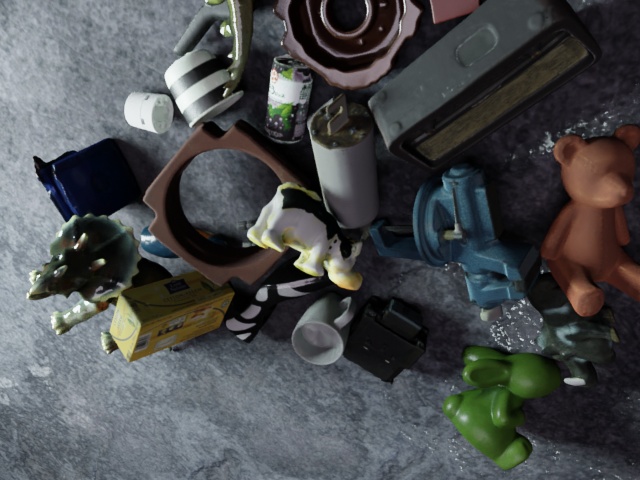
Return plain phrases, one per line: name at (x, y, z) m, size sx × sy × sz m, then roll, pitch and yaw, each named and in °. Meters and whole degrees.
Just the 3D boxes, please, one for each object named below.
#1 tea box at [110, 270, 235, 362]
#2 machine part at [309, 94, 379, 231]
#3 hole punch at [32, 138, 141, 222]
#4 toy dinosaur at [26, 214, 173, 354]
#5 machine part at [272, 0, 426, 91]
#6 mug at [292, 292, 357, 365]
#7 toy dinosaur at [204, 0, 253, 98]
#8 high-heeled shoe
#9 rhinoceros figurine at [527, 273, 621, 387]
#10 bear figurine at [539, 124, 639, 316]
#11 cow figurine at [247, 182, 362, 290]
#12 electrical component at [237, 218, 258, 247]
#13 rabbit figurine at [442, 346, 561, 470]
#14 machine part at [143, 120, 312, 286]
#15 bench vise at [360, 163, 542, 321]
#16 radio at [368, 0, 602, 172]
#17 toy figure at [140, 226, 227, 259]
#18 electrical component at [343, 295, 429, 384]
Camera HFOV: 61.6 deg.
tea box at (-0.229, 0.111, 0.840) m, size 0.068 × 0.169 × 0.098 m, roll 47°, pitch 128°, yaw 23°
machine part at (0.035, -0.090, 0.687) m, size 0.079 × 0.079 × 0.243 m, roll 7°, pitch 148°, yaw 14°
hole punch at (-0.356, -0.088, 0.836) m, size 0.092 × 0.116 × 0.142 m, roll -12°, pitch 116°, yaw 15°
toy dinosaur at (-0.312, 0.084, 0.880) m, size 0.192 × 0.131 × 0.404 m, roll -30°, pitch 151°, yaw 11°
machine part at (0.035, -0.272, 0.633) m, size 0.180 × 0.056 × 0.179 m, roll 8°, pitch 120°, yaw 13°
mug at (0.015, 0.123, 0.840) m, size 0.081 × 0.107 × 0.109 m, roll 38°, pitch 119°, yaw -8°
toy dinosaur at (-0.133, -0.403, 0.579) m, size 0.199 × 0.105 × 0.470 m, roll -10°, pitch 104°, yaw 30°
high-heeled shoe at (-0.057, 0.109, 0.872) m, size 0.249 × 0.086 × 0.145 m, roll -5°, pitch 119°, yaw 27°
rhinoceros figurine at (0.354, 0.126, 0.753) m, size 0.112 × 0.073 × 0.190 m, roll -23°, pitch 110°, yaw 26°
bear figurine at (0.341, -0.027, 0.641) m, size 0.120 × 0.132 × 0.195 m, roll -8°, pitch 124°, yaw -9°
cow figurine at (-0.002, -0.002, 0.707) m, size 0.167 × 0.098 × 0.068 m, roll 32°, pitch 169°, yaw -27°
electrical component at (-0.083, -0.008, 0.845) m, size 0.094 × 0.021 × 0.063 m, roll -1°, pitch 118°, yaw 19°
rabbit figurine at (0.284, 0.232, 0.835) m, size 0.159 × 0.121 × 0.170 m, roll 40°, pitch 105°, yaw 1°
machine part at (-0.125, -0.053, 0.764) m, size 0.201 × 0.087 × 0.201 m, roll 40°, pitch 103°, yaw -14°
bench vise at (0.163, 0.005, 0.724) m, size 0.241 × 0.129 × 0.223 m, roll 1°, pitch 132°, yaw 40°
radio at (0.174, -0.174, 0.595) m, size 0.229 × 0.131 × 0.073 m, roll -36°, pitch 64°, yaw 30°
toy figure at (-0.214, 0.007, 0.873) m, size 0.155 × 0.064 × 0.057 m, roll 8°, pitch 94°, yaw 11°
electrical component at (0.105, 0.155, 0.860) m, size 0.115 × 0.058 × 0.134 m, roll 29°, pitch 124°, yaw -3°
